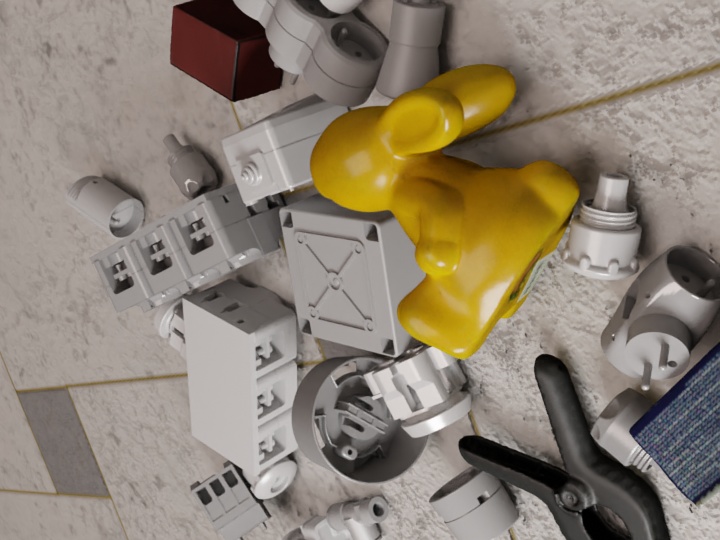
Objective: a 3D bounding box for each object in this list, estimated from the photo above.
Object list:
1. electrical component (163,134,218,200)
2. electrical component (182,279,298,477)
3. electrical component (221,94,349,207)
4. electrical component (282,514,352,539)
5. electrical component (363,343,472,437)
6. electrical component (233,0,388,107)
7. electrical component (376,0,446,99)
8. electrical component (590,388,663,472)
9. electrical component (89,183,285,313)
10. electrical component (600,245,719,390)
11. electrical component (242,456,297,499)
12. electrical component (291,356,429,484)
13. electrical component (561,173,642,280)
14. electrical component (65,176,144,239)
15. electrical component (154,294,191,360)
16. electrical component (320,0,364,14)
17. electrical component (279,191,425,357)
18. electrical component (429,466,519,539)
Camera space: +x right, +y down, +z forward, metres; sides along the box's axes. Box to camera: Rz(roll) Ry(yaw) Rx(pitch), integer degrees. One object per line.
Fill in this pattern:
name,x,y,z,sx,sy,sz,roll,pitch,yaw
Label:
electrical component,-0.153,-0.093,0.944,0.061,0.035,0.035,55,139,14
electrical component,-0.104,0.094,0.968,0.089,0.062,0.150,24,126,36
electrical component,-0.055,-0.090,0.795,0.062,0.096,0.061,-13,100,49
electrical component,-0.040,0.266,0.995,0.057,0.058,0.078,-13,100,46
electrical component,0.049,0.089,0.808,0.078,0.058,0.057,-26,92,33
electrical component,-0.043,-0.167,0.777,0.138,0.052,0.073,50,137,16
electrical component,0.036,-0.149,0.714,0.044,0.044,0.065,27,123,35
electrical component,0.183,0.109,0.690,0.062,0.043,0.043,41,134,24
electrical component,-0.139,-0.018,0.903,0.150,0.089,0.061,-24,92,36
electrical component,0.177,0.037,0.634,0.043,0.079,0.077,27,133,-1
electrical component,-0.094,0.182,1.018,0.062,0.048,0.048,44,136,31
electrical component,-0.002,0.116,0.849,0.064,0.099,0.099,2,111,53
electrical component,0.150,-0.027,0.655,0.048,0.048,0.062,21,114,39
electrical component,-0.254,-0.067,1.057,0.081,0.043,0.043,31,130,32
electrical component,-0.162,0.053,1.021,0.055,0.048,0.066,34,132,20
electrical component,-0.002,-0.202,0.726,0.065,0.044,0.044,-27,89,54
electrical component,0.000,0.000,0.815,0.109,0.056,0.108,11,117,43
electrical component,0.088,0.180,0.819,0.047,0.055,0.055,56,139,3
